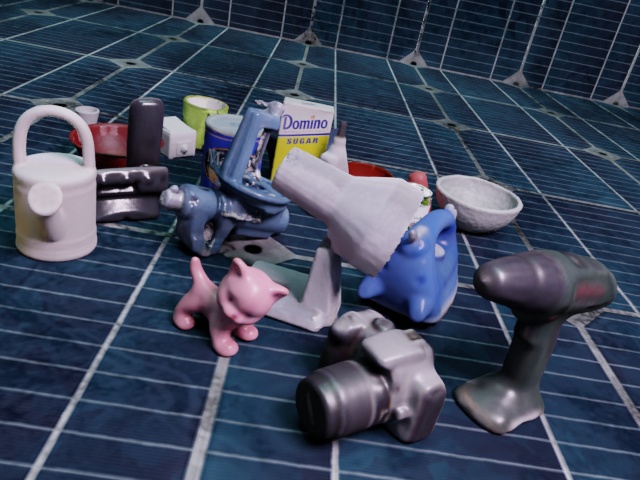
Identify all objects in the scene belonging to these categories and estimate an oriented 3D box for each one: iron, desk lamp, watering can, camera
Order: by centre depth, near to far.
[{"bbox_3d":[0.040,0.137,0.589,0.137,0.101,0.142,-8,33,-33],"label":"camera"},{"bbox_3d":[0.007,0.003,0.708,0.203,0.213,0.118,16,28,8],"label":"desk lamp"},{"bbox_3d":[-0.338,-0.074,0.736,0.101,0.194,0.172,-11,35,-37],"label":"watering can"},{"bbox_3d":[0.156,0.013,0.827,0.118,0.141,0.259,23,29,21],"label":"iron"}]

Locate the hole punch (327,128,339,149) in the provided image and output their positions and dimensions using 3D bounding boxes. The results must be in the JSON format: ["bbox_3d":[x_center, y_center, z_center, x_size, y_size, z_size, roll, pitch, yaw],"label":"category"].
[{"bbox_3d":[-0.002,-0.190,1.204,0.101,0.091,0.108,8,28,-8],"label":"hole punch"}]

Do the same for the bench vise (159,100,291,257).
[{"bbox_3d":[-0.117,-0.087,0.821,0.121,0.220,0.208,26,30,25],"label":"bench vise"}]

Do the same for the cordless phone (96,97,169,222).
[{"bbox_3d":[-0.301,-0.126,0.860,0.148,0.185,0.093,-11,35,-37],"label":"cordless phone"}]

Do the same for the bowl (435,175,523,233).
[{"bbox_3d":[0.293,-0.060,1.093,0.167,0.075,0.167,10,27,-5],"label":"bowl"}]

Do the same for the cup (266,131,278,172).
[{"bbox_3d":[-0.080,-0.170,1.130,0.118,0.095,0.091,-1,30,-24],"label":"cup"}]

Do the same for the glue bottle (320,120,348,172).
[{"bbox_3d":[0.024,-0.125,1.001,0.037,0.173,0.078,32,33,34],"label":"glue bottle"}]

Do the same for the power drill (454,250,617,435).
[{"bbox_3d":[0.221,0.101,0.614,0.230,0.208,0.075,-10,34,-36],"label":"power drill"}]

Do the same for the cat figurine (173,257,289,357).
[{"bbox_3d":[-0.103,0.063,0.654,0.127,0.118,0.067,25,30,24],"label":"cat figurine"}]

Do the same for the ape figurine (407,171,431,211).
[{"bbox_3d":[0.178,-0.087,1.080,0.076,0.092,0.078,32,33,34],"label":"ape figurine"}]
